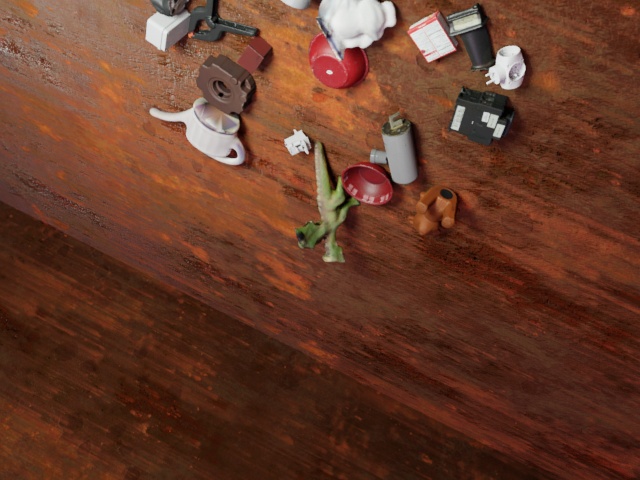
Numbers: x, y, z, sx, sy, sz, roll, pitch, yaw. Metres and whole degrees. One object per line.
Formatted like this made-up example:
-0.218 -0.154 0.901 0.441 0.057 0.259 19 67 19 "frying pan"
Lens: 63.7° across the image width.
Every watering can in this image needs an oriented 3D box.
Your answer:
-0.377 -0.360 1.613 0.347 0.106 0.220 32 147 -5 "watering can"

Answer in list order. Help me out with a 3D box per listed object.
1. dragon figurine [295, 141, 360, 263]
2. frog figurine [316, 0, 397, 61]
0.005 -0.080 1.583 0.122 0.247 0.402 9 144 35 "dragon figurine"
0.080 -0.485 1.122 0.159 0.125 0.135 -27 117 11 "frog figurine"
